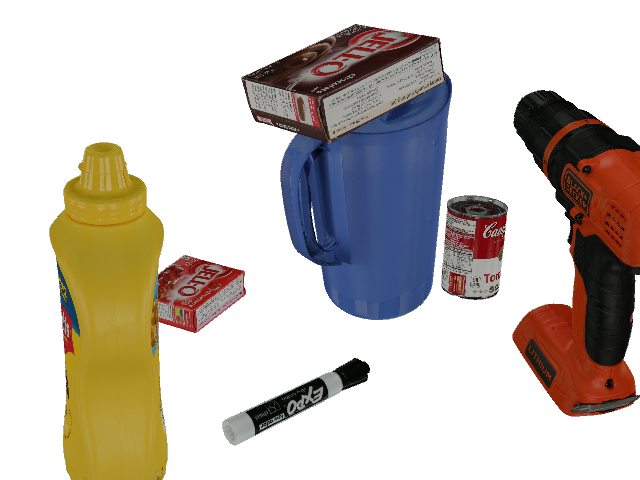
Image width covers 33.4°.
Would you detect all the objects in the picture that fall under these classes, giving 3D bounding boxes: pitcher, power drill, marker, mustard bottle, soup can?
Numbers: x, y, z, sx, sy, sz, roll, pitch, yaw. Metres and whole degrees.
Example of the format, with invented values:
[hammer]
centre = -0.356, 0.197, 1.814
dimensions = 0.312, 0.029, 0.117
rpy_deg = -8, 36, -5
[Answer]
[pitcher]
centre = 0.043, -0.039, 0.973
dimensions = 0.149, 0.243, 0.145
rpy_deg = -4, 41, 1
[power drill]
centre = 0.173, 0.009, 0.722
dimensions = 0.057, 0.188, 0.184
rpy_deg = -9, 34, -11
[marker]
centre = -0.014, 0.112, 0.754
dimensions = 0.120, 0.020, 0.020
rpy_deg = -21, 11, -31
[mustard bottle]
centre = -0.111, 0.040, 0.567
dimensions = 0.058, 0.192, 0.096
rpy_deg = -2, 27, -12
[soup can]
centre = 0.173, 0.008, 1.207
dimensions = 0.068, 0.102, 0.068
rpy_deg = 2, 21, -1

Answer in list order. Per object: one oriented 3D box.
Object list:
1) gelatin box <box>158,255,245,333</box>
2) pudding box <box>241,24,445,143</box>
[gelatin box]
centre = -0.126, 0.050, 1.037
dimensions = 0.073, 0.030, 0.089
rpy_deg = 14, 31, 27
[pudding box]
centre = 0.017, -0.112, 0.744
dimensions = 0.113, 0.039, 0.090
rpy_deg = -32, 32, -27
